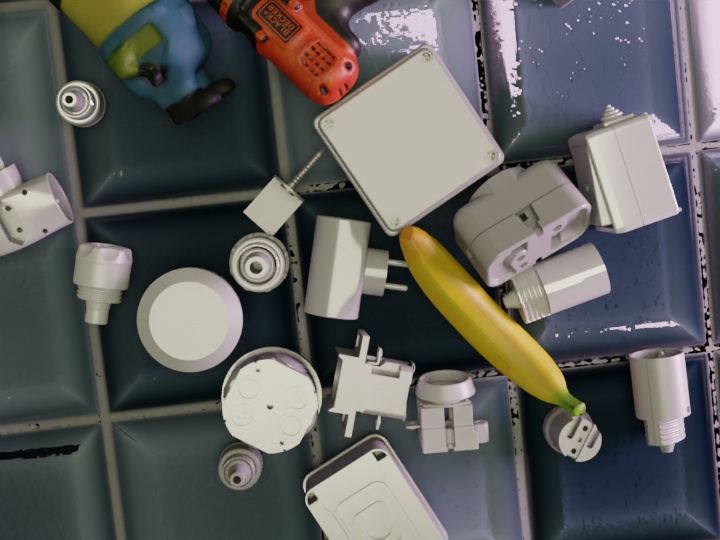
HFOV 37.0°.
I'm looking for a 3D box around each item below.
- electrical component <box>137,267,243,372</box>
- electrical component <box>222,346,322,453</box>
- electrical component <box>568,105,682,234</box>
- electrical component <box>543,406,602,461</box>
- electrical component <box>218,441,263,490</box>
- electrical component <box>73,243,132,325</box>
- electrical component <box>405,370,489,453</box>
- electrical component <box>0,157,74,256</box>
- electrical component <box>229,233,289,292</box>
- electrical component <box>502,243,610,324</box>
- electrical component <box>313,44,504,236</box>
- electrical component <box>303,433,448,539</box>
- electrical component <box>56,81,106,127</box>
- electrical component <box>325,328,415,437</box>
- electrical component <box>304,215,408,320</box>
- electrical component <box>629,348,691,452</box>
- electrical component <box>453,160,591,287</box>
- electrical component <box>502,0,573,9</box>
[{"bbox_3d":[-0.131,0.037,0.842,0.080,0.051,0.080,0,95,-3],"label":"electrical component"},{"bbox_3d":[-0.070,0.103,0.850,0.080,0.051,0.080,0,95,-3],"label":"electrical component"},{"bbox_3d":[0.200,-0.080,0.842,0.061,0.061,0.096,-19,95,-1],"label":"electrical component"},{"bbox_3d":[0.172,0.132,0.866,0.040,0.046,0.040,0,95,-3],"label":"electrical component"},{"bbox_3d":[-0.095,0.157,0.847,0.035,0.061,0.035,0,94,-3],"label":"electrical component"},{"bbox_3d":[-0.203,0.011,0.840,0.043,0.043,0.062,8,95,-3],"label":"electrical component"},{"bbox_3d":[0.069,0.112,0.861,0.066,0.048,0.055,-4,102,-2],"label":"electrical component"},{"bbox_3d":[-0.274,-0.056,0.828,0.077,0.043,0.079,-24,106,-1],"label":"electrical component"},{"bbox_3d":[-0.079,-0.004,0.835,0.048,0.062,0.048,0,95,-3],"label":"electrical component"},{"bbox_3d":[0.153,0.012,0.857,0.081,0.043,0.043,-20,95,-1],"label":"electrical component"},{"bbox_3d":[0.036,-0.100,0.836,0.109,0.056,0.108,-34,95,0],"label":"electrical component"},{"bbox_3d":[0.013,0.197,0.858,0.078,0.057,0.113,-33,95,0],"label":"electrical component"},{"bbox_3d":[-0.215,-0.127,0.819,0.035,0.061,0.035,0,95,-3],"label":"electrical component"},{"bbox_3d":[0.008,0.091,0.858,0.064,0.042,0.081,10,94,-7],"label":"electrical component"},{"bbox_3d":[0.000,0.000,0.848,0.079,0.044,0.077,8,94,-3],"label":"electrical component"},{"bbox_3d":[0.244,0.107,0.868,0.043,0.043,0.081,-8,95,-2],"label":"electrical component"},{"bbox_3d":[0.122,-0.039,0.834,0.095,0.053,0.059,-31,65,-6],"label":"electrical component"},{"bbox_3d":[0.136,-0.239,0.834,0.076,0.047,0.083,-36,95,1],"label":"electrical component"}]
